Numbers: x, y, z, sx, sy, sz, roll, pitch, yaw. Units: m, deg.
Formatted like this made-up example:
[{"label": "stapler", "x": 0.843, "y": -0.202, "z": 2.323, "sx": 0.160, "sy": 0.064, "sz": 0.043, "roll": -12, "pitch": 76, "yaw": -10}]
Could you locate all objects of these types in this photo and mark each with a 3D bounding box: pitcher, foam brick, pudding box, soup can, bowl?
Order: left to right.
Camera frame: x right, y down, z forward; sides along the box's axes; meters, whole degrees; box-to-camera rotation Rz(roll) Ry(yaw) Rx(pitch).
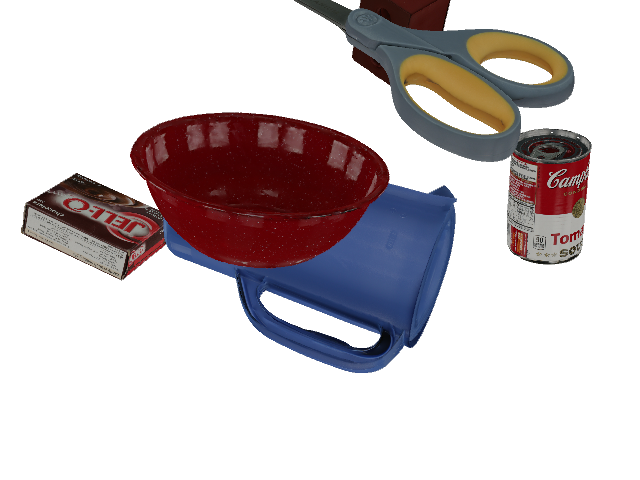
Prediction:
[{"label": "pudding box", "x": -0.210, "y": -0.015, "z": 1.007, "sx": 0.113, "sy": 0.039, "sz": 0.090, "roll": 22, "pitch": 27, "yaw": 10}, {"label": "bowl", "x": -0.039, "y": -0.028, "z": 0.675, "sx": 0.162, "sy": 0.055, "sz": 0.162, "roll": 6, "pitch": 26, "yaw": -3}, {"label": "pitcher", "x": -0.012, "y": 0.004, "z": 0.924, "sx": 0.243, "sy": 0.145, "sz": 0.149, "roll": 17, "pitch": 20, "yaw": 14}, {"label": "foam brick", "x": 0.064, "y": -0.171, "z": 0.849, "sx": 0.053, "sy": 0.078, "sz": 0.051, "roll": 39, "pitch": 56, "yaw": 25}, {"label": "soup can", "x": 0.199, "y": -0.038, "z": 0.939, "sx": 0.068, "sy": 0.102, "sz": 0.068, "roll": -2, "pitch": 28, "yaw": 1}]

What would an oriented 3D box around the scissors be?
[{"label": "scissors", "x": 0.043, "y": -0.105, "z": 0.524, "sx": 0.096, "sy": 0.016, "sz": 0.202, "roll": -20, "pitch": 47, "yaw": -21}]
